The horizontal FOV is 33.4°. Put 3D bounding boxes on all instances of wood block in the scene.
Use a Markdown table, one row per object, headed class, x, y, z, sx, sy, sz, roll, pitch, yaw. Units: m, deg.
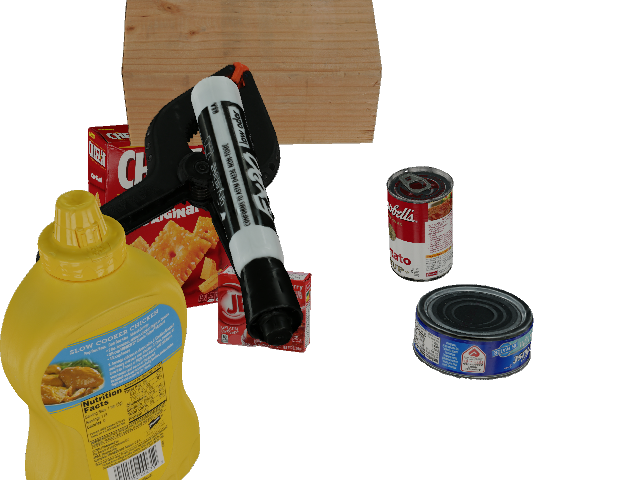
| class | x | y | z | sx | sy | sz | roll | pitch | yaw |
| --- | --- | --- | --- | --- | --- | --- | --- | --- | --- |
| wood block | -0.058 | -0.141 | 0.898 | 0.206 | 0.090 | 0.091 | -1 | -38 | -5 |

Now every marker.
| class | x | y | z | sx | sy | sz | roll | pitch | yaw |
| --- | --- | --- | --- | --- | --- | --- | --- | --- | --- |
| marker | -0.027 | -0.013 | 0.377 | 0.020 | 0.121 | 0.020 | -10 | -40 | -9 |

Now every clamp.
| class | x | y | z | sx | sy | sz | roll | pitch | yaw |
| --- | --- | --- | --- | --- | --- | --- | --- | --- | --- |
| clamp | -0.074 | -0.033 | 0.727 | 0.164 | 0.209 | 0.036 | 22 | -32 | 2 |

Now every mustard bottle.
| class | x | y | z | sx | sy | sz | roll | pitch | yaw |
| --- | --- | --- | --- | --- | --- | --- | --- | --- | --- |
| mustard bottle | -0.113 | 0.059 | 0.546 | 0.096 | 0.192 | 0.058 | -24 | 43 | -30 |

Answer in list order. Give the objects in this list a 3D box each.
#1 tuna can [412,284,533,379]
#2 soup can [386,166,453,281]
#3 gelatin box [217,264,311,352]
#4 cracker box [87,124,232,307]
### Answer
| class | x | y | z | sx | sy | sz | roll | pitch | yaw |
| --- | --- | --- | --- | --- | --- | --- | --- | --- | --- |
| tuna can | 0.110 | 0.064 | 0.773 | 0.086 | 0.034 | 0.086 | 1 | 24 | -1 |
| soup can | 0.104 | -0.017 | 1.109 | 0.068 | 0.102 | 0.068 | -3 | 34 | 2 |
| gelatin box | -0.054 | 0.065 | 1.026 | 0.089 | 0.073 | 0.030 | 5 | 17 | 12 |
| cracker box | -0.180 | -0.024 | 1.227 | 0.163 | 0.214 | 0.072 | -8 | 25 | -30 |
